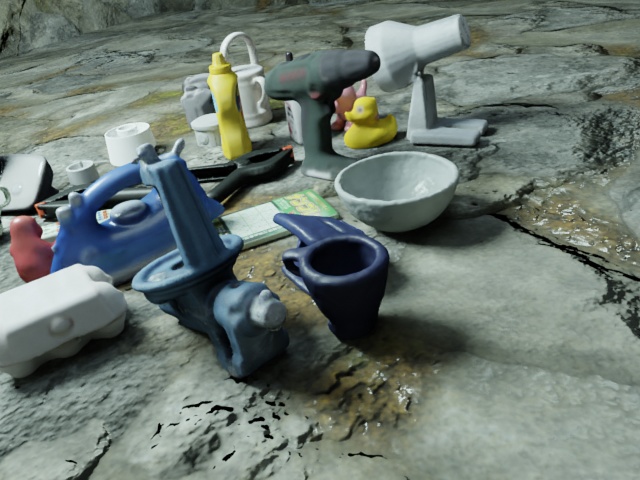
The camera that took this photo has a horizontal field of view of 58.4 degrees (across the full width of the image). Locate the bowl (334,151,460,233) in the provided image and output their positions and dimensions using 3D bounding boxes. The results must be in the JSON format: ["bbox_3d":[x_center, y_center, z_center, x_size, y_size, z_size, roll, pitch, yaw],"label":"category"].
[{"bbox_3d":[0.107,-0.058,0.786,0.167,0.075,0.167,-6,30,4],"label":"bowl"}]

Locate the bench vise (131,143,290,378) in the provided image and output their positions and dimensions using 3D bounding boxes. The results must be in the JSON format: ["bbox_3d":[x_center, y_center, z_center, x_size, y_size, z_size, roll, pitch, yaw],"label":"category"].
[{"bbox_3d":[-0.107,0.013,0.573,0.206,0.220,0.122,8,34,27],"label":"bench vise"}]

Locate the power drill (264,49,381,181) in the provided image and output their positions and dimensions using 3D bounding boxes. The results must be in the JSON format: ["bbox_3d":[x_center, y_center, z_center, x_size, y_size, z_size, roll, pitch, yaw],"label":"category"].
[{"bbox_3d":[0.010,-0.208,0.937,0.228,0.209,0.076,16,38,36],"label":"power drill"}]

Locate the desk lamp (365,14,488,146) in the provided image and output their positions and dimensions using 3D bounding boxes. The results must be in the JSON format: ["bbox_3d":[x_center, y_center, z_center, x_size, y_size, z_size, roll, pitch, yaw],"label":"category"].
[{"bbox_3d":[0.190,-0.286,1.020,0.202,0.214,0.118,7,34,26],"label":"desk lamp"}]

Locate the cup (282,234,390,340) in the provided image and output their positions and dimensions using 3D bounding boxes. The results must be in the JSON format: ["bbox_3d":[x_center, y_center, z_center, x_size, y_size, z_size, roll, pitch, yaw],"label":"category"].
[{"bbox_3d":[0.017,0.053,0.597,0.117,0.095,0.092,7,33,25],"label":"cup"}]

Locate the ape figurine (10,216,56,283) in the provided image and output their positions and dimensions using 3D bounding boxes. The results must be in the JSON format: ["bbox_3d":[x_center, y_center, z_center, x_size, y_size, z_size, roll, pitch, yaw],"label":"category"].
[{"bbox_3d":[-0.393,0.008,0.786,0.077,0.092,0.076,0,31,15],"label":"ape figurine"}]

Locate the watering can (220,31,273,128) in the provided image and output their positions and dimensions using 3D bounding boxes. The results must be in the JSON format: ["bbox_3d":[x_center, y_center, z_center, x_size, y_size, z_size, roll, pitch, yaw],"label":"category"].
[{"bbox_3d":[-0.174,-0.351,1.247,0.172,0.194,0.101,7,33,25],"label":"watering can"}]

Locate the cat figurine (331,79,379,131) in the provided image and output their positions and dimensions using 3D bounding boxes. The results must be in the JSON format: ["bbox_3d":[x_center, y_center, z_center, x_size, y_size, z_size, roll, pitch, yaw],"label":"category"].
[{"bbox_3d":[0.056,-0.281,1.143,0.067,0.118,0.128,20,40,40],"label":"cat figurine"}]

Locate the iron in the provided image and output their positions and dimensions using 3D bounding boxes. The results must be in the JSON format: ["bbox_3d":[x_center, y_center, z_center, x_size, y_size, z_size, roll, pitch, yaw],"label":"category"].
[{"bbox_3d":[-0.264,-0.034,0.775,0.118,0.142,0.259,21,41,41],"label":"iron"}]

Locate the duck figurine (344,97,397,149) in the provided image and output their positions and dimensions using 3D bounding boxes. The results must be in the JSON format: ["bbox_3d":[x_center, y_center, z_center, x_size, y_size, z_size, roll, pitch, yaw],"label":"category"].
[{"bbox_3d":[0.092,-0.225,1.068,0.105,0.086,0.077,-15,30,-11],"label":"duck figurine"}]

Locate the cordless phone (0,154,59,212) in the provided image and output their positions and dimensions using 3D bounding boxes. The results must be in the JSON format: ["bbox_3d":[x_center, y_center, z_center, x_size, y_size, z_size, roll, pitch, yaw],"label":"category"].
[{"bbox_3d":[-0.552,-0.143,0.995,0.147,0.185,0.094,0,31,15],"label":"cordless phone"}]

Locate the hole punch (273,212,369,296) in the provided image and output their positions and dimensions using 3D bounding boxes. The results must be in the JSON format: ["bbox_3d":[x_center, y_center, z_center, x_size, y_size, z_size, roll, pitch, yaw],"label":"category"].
[{"bbox_3d":[0.006,0.002,0.692,0.101,0.091,0.108,-24,33,-25],"label":"hole punch"}]

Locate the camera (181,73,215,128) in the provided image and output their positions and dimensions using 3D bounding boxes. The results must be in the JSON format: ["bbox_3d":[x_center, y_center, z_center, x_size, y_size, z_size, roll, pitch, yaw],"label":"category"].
[{"bbox_3d":[-0.246,-0.333,1.330,0.137,0.101,0.143,-10,30,-1],"label":"camera"}]

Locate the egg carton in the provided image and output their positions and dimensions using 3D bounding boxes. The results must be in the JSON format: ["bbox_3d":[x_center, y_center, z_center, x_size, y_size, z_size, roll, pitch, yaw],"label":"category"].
[{"bbox_3d":[-0.298,0.088,0.645,0.151,0.069,0.107,-25,34,-26],"label":"egg carton"}]

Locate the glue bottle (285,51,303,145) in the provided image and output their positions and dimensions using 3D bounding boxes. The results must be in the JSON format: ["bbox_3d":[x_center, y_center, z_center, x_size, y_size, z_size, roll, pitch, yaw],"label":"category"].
[{"bbox_3d":[-0.047,-0.276,1.104,0.037,0.173,0.078,-19,31,-18],"label":"glue bottle"}]
